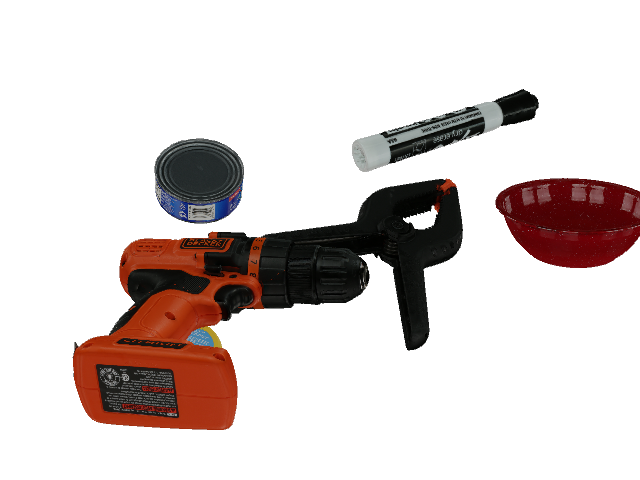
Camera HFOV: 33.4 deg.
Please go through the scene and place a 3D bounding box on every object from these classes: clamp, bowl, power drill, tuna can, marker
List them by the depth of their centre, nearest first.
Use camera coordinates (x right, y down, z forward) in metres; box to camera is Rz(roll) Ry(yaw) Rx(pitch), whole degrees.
[{"bbox_3d":[0.075,-0.065,0.619,0.121,0.020,0.020,-19,7,-20],"label":"marker"},{"bbox_3d":[-0.069,0.053,0.718,0.184,0.057,0.187,0,24,13],"label":"power drill"},{"bbox_3d":[0.068,0.008,0.914,0.165,0.036,0.209,35,44,25],"label":"clamp"},{"bbox_3d":[-0.117,-0.057,1.032,0.086,0.086,0.034,0,-41,-8],"label":"tuna can"},{"bbox_3d":[0.261,-0.014,1.100,0.162,0.055,0.162,-2,22,0],"label":"bowl"}]

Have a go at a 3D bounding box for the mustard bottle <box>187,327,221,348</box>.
[{"bbox_3d":[-0.164,0.136,1.223,0.096,0.058,0.191,6,25,5],"label":"mustard bottle"}]
